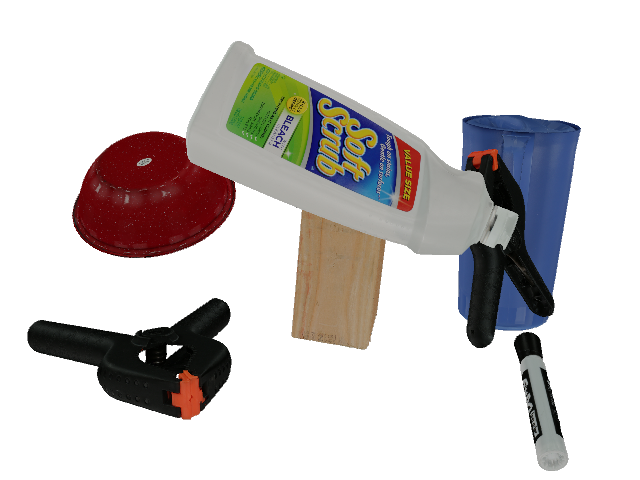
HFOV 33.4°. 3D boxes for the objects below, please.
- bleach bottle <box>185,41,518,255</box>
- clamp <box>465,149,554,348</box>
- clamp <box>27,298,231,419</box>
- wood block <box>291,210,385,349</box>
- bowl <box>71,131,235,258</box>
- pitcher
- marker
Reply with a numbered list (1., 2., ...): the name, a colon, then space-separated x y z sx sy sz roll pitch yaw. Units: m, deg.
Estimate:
1. bleach bottle: 0.030 -0.060 0.811 0.251 0.102 0.068 22 -24 6
2. clamp: 0.152 0.009 0.942 0.039 0.171 0.120 -11 13 39
3. clamp: -0.114 0.082 0.795 0.164 0.036 0.210 -9 14 -27
4. wood block: 0.025 0.005 1.184 0.090 0.206 0.090 9 26 7
5. bowl: -0.165 -0.056 1.028 0.162 0.055 0.162 -4 42 3
6. pitcher: 0.220 -0.021 1.235 0.149 0.243 0.145 -6 17 -32
7. marker: 0.146 0.103 0.712 0.020 0.020 0.121 0 35 1
